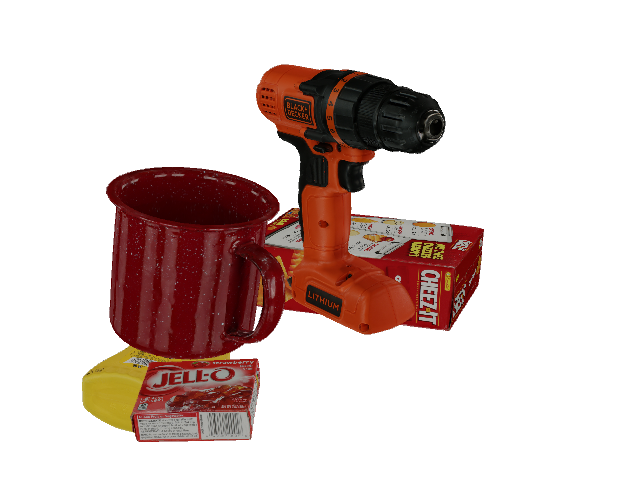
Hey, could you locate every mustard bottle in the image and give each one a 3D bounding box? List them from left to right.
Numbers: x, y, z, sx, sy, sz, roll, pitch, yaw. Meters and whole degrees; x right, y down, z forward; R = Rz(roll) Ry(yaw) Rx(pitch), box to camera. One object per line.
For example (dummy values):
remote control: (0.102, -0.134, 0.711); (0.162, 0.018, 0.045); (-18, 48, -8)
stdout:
mustard bottle: (-0.141, 0.117, 1.027); (0.096, 0.058, 0.191); (8, 20, 18)

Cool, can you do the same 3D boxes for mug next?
mug: (-0.064, 0.017, 0.582); (0.117, 0.081, 0.093); (24, 26, 34)

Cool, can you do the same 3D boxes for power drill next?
power drill: (0.026, -0.031, 0.774); (0.057, 0.188, 0.185); (-17, 24, -31)

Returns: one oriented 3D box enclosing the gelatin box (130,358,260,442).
gelatin box: (-0.093, 0.120, 0.813); (0.089, 0.030, 0.073); (-2, 24, 4)

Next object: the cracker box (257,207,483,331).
cracker box: (0.043, 0.026, 1.066); (0.214, 0.072, 0.164); (7, 16, 17)
